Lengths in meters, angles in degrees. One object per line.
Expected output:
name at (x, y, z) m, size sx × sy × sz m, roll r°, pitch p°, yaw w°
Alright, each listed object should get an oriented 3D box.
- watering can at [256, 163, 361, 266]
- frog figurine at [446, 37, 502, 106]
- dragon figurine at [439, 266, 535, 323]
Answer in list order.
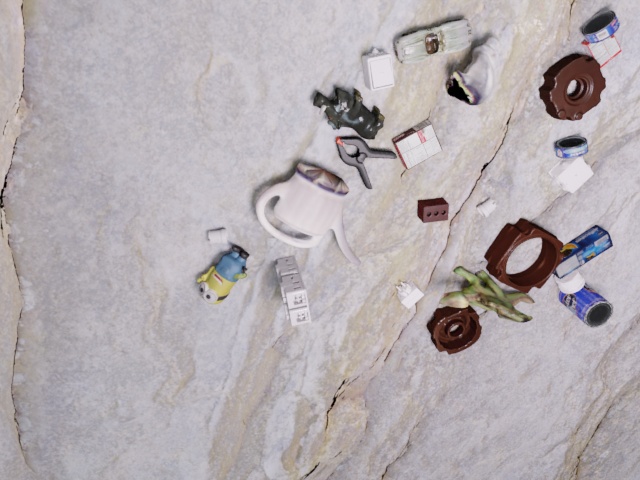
watering can at (0.004, -0.069, 1.373) m, size 0.346 × 0.106 × 0.222 m, roll 23°, pitch 107°, yaw -21°
frog figurine at (0.412, -0.423, 1.305) m, size 0.160 × 0.124 × 0.135 m, roll -40°, pitch 150°, yaw -2°
dragon figurine at (0.533, 0.191, 1.540) m, size 0.410 × 0.246 × 0.120 m, roll 10°, pitch 108°, yaw -15°
